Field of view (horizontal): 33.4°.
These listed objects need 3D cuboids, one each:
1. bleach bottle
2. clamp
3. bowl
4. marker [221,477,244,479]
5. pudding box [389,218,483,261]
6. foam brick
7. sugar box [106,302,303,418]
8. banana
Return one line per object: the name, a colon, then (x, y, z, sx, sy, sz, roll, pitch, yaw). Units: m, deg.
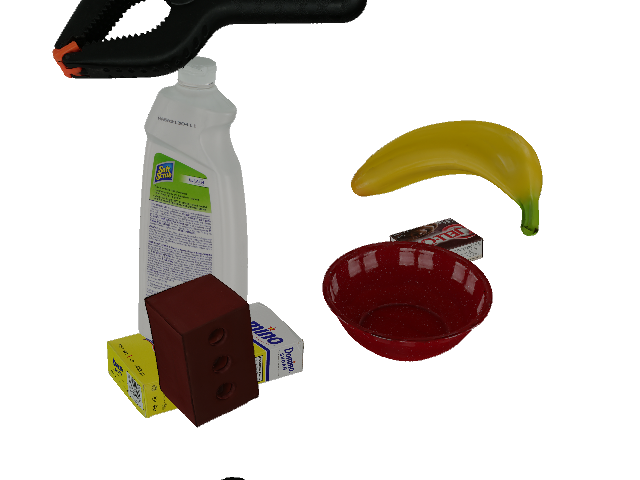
bleach bottle: (-0.103, -0.030, 0.914, 0.102, 0.251, 0.068, 11, 24, 11)
clamp: (-0.084, -0.168, 0.738, 0.210, 0.165, 0.036, -38, -19, -8)
bowl: (0.081, 0.066, 1.024, 0.162, 0.055, 0.162, 1, 34, -1)
marker: (-0.050, 0.132, 0.414, 0.020, 0.020, 0.121, 0, 24, 16)
pudding box: (0.174, 0.009, 1.600, 0.113, 0.039, 0.090, -18, 27, -20)
foam brick: (-0.078, 0.072, 0.710, 0.052, 0.078, 0.051, -23, 35, -28)
sugar box: (-0.114, 0.116, 1.070, 0.175, 0.048, 0.093, -16, 32, -28)
banana: (0.090, -0.053, 0.744, 0.037, 0.069, 0.198, 40, -13, -31)
